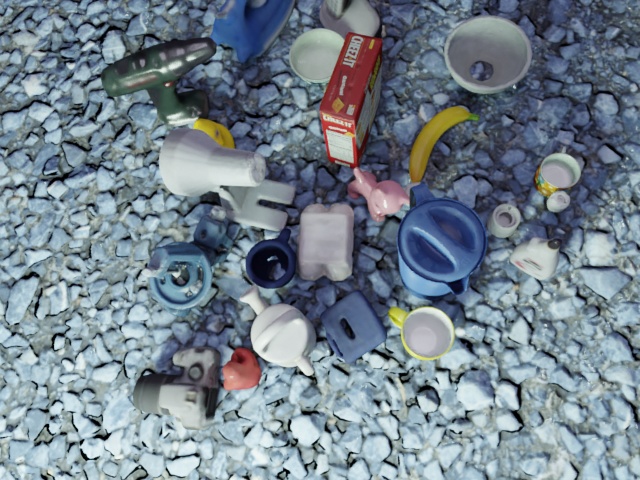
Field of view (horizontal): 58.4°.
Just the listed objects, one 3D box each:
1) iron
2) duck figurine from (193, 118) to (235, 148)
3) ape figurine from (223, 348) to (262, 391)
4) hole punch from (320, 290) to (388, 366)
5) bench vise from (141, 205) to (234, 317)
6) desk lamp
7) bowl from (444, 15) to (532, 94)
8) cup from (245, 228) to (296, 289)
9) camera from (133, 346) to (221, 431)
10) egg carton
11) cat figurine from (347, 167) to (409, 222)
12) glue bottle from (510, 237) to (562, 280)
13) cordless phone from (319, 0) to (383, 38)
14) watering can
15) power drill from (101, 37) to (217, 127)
[{"bbox_3d":[-0.130,-0.505,1.184,0.118,0.141,0.258,31,80,12],"label":"iron"},{"bbox_3d":[-0.219,-0.208,1.140,0.077,0.086,0.104,-38,75,-5],"label":"duck figurine"},{"bbox_3d":[-0.145,0.232,1.011,0.076,0.092,0.078,37,81,13],"label":"ape figurine"},{"bbox_3d":[0.059,0.157,1.014,0.101,0.091,0.108,-31,74,-4],"label":"hole punch"},{"bbox_3d":[-0.243,0.023,1.010,0.121,0.220,0.207,8,76,8],"label":"bench vise"},{"bbox_3d":[-0.162,-0.112,1.043,0.203,0.213,0.118,12,76,8],"label":"desk lamp"},{"bbox_3d":[0.328,-0.355,1.138,0.167,0.075,0.167,-1,75,5],"label":"bowl"},{"bbox_3d":[-0.079,0.040,1.056,0.091,0.095,0.118,22,78,11],"label":"cup"},{"bbox_3d":[-0.255,0.257,1.009,0.136,0.101,0.143,3,75,6],"label":"camera"},{"bbox_3d":[0.010,0.004,1.071,0.107,0.069,0.150,0,75,5],"label":"egg carton"},{"bbox_3d":[0.109,-0.089,1.062,0.067,0.118,0.127,-44,76,-7],"label":"cat figurine"},{"bbox_3d":[0.380,0.023,0.979,0.078,0.173,0.037,29,79,12],"label":"glue bottle"},{"bbox_3d":[0.060,-0.469,1.135,0.094,0.185,0.147,-38,75,-5],"label":"cordless phone"},{"bbox_3d":[-0.072,0.156,0.972,0.172,0.194,0.101,28,79,12],"label":"watering can"},{"bbox_3d":[-0.288,-0.305,1.109,0.229,0.208,0.075,-12,74,2],"label":"power drill"}]
